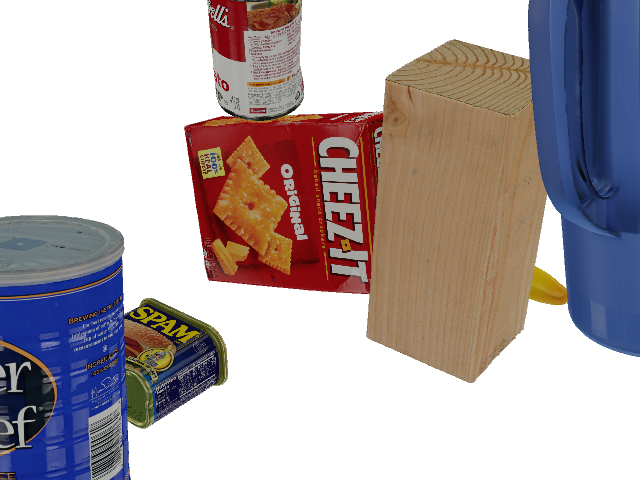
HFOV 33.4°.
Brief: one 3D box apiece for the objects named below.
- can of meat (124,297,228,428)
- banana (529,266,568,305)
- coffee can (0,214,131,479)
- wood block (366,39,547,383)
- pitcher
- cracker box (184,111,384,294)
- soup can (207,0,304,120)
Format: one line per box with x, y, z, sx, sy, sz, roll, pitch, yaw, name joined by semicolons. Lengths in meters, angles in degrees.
-0.140;0.098;0.859;0.102;0.057;0.083;21;35;35;can of meat
0.155;0.033;1.096;0.198;0.037;0.069;7;37;10;banana
-0.151;0.067;0.551;0.103;0.140;0.103;1;16;0;coffee can
0.097;-0.019;0.735;0.091;0.206;0.090;22;37;28;wood block
0.177;-0.060;0.558;0.149;0.243;0.145;-4;22;4;pitcher
-0.023;-0.038;1.028;0.214;0.164;0.071;3;17;35;cracker box
-0.045;-0.146;0.766;0.068;0.102;0.068;-1;42;0;soup can
